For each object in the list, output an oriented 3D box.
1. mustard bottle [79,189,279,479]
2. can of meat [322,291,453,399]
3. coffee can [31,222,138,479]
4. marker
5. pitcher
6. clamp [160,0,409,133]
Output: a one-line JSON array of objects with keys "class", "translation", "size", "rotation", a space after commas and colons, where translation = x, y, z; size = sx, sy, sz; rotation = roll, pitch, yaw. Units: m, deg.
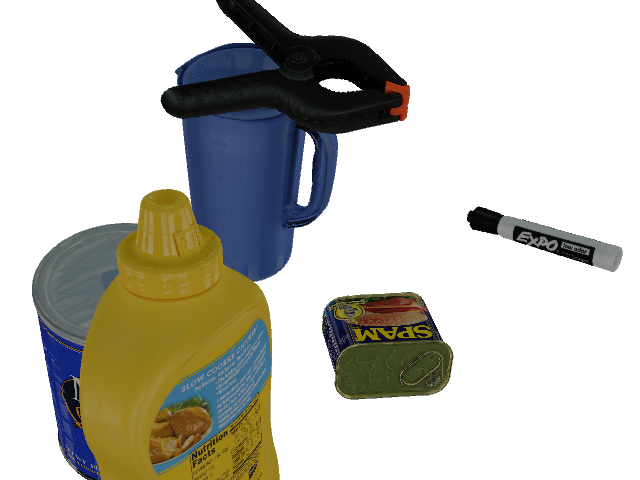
[{"class": "mustard bottle", "translation": [-0.058, 0.067, 0.449], "size": [0.058, 0.192, 0.096], "rotation": [19, 36, 29]}, {"class": "can of meat", "translation": [0.056, 0.090, 0.939], "size": [0.102, 0.057, 0.084], "rotation": [-2, 30, -10]}, {"class": "coffee can", "translation": [-0.122, 0.074, 0.678], "size": [0.103, 0.140, 0.103], "rotation": [2, 42, -2]}, {"class": "marker", "translation": [0.164, -0.003, 0.793], "size": [0.121, 0.020, 0.020], "rotation": [19, 10, 33]}, {"class": "pitcher", "translation": [-0.071, -0.070, 1.117], "size": [0.145, 0.243, 0.149], "rotation": [-8, 44, -12]}, {"class": "clamp", "translation": [-0.019, -0.127, 0.763], "size": [0.171, 0.120, 0.039], "rotation": [10, -24, 2]}]
